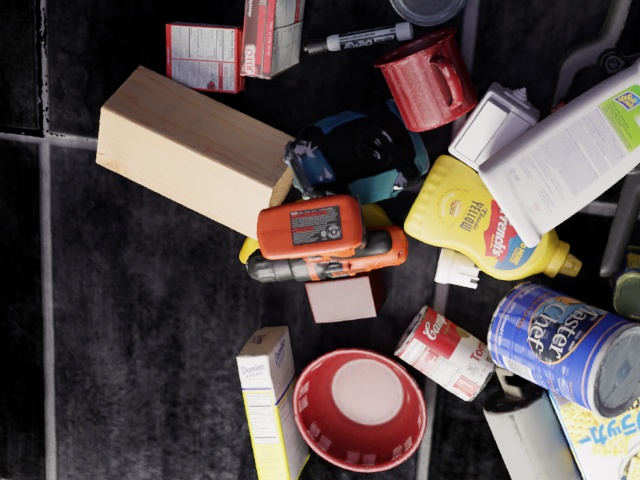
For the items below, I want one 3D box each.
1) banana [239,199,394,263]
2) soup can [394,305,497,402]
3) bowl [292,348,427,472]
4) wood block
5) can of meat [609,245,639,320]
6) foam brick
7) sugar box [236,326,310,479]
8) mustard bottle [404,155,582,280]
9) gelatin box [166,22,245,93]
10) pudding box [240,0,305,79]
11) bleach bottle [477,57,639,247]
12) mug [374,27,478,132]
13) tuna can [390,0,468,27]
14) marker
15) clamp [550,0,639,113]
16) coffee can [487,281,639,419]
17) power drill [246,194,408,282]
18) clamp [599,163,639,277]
[{"bbox_3d":[-0.009,-0.016,1.225,0.198,0.037,0.069,-9,105,18],"label":"banana"},{"bbox_3d":[0.145,0.130,1.216,0.102,0.068,0.069,33,113,2],"label":"soup can"},{"bbox_3d":[0.051,0.192,1.269,0.162,0.055,0.162,5,109,13],"label":"bowl"},{"bbox_3d":[-0.134,-0.098,1.190,0.206,0.090,0.091,26,139,6],"label":"wood block"},{"bbox_3d":[0.359,0.050,1.123,0.102,0.083,0.057,9,109,12],"label":"can of meat"},{"bbox_3d":[0.031,0.060,1.233,0.078,0.051,0.053,-7,108,18],"label":"foam brick"},{"bbox_3d":[-0.055,0.201,1.280,0.048,0.093,0.176,-7,105,16],"label":"sugar box"},{"bbox_3d":[0.194,-0.011,1.159,0.191,0.058,0.096,27,93,4],"label":"mustard bottle"},{"bbox_3d":[-0.128,-0.206,1.199,0.089,0.030,0.073,6,108,15],"label":"gelatin box"},{"bbox_3d":[-0.049,-0.224,1.126,0.039,0.113,0.090,12,110,14],"label":"pudding box"},{"bbox_3d":[0.287,-0.102,1.060,0.251,0.068,0.102,-33,99,11],"label":"bleach bottle"},{"bbox_3d":[0.118,-0.164,1.105,0.093,0.117,0.081,-29,106,-12],"label":"mug"},{"bbox_3d":[0.114,-0.266,1.112,0.086,0.033,0.086,5,109,14],"label":"tuna can"},{"bbox_3d":[0.040,-0.218,1.155,0.121,0.020,0.020,-7,106,17],"label":"marker"},{"bbox_3d":[0.296,-0.195,1.084,0.172,0.039,0.120,-34,95,22],"label":"clamp"},{"bbox_3d":[0.262,0.113,1.122,0.141,0.102,0.103,25,118,46],"label":"coffee can"},{"bbox_3d":[-0.008,0.004,1.125,0.184,0.187,0.057,-11,79,10],"label":"power drill"},{"bbox_3d":[0.325,-0.073,1.101,0.210,0.036,0.164,-34,75,19],"label":"clamp"}]
